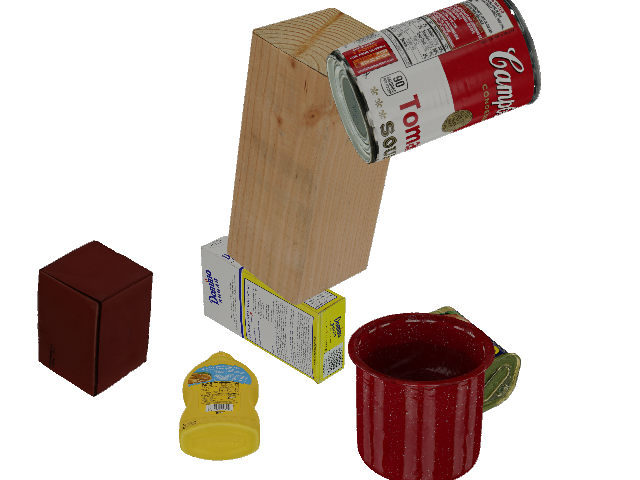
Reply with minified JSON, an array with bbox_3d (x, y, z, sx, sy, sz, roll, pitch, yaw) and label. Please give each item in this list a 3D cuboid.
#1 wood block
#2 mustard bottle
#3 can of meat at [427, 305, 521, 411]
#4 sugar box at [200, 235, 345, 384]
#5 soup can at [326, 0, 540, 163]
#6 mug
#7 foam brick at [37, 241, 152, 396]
[{"bbox_3d":[-0.006,-0.065,0.848,0.090,0.206,0.090,-25,48,-39],"label":"wood block"},{"bbox_3d":[-0.126,0.197,1.341,0.096,0.058,0.191,-2,26,-3],"label":"mustard bottle"},{"bbox_3d":[0.106,0.109,0.923,0.101,0.057,0.084,-19,40,-31],"label":"can of meat"},{"bbox_3d":[-0.051,0.069,1.117,0.048,0.093,0.176,-27,41,-37],"label":"sugar box"},{"bbox_3d":[0.062,-0.092,0.599,0.102,0.068,0.068,-21,3,-7],"label":"soup can"},{"bbox_3d":[0.070,0.099,0.702,0.093,0.081,0.117,12,27,26],"label":"mug"},{"bbox_3d":[-0.146,0.050,0.691,0.053,0.078,0.051,27,37,23],"label":"foam brick"}]
